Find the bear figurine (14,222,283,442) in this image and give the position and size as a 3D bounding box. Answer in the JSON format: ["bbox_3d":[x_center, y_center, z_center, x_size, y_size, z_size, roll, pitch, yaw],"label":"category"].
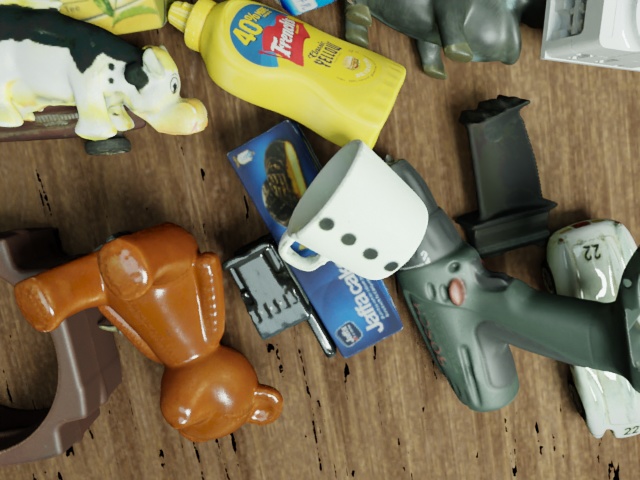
[{"bbox_3d":[-0.121,0.089,0.426,0.120,0.132,0.195,-17,97,20],"label":"bear figurine"}]

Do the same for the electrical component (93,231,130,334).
[{"bbox_3d":[-0.164,0.040,0.491,0.078,0.045,0.102,-8,99,6],"label":"electrical component"}]

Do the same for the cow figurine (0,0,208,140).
[{"bbox_3d":[-0.169,-0.128,0.407,0.167,0.068,0.098,3,108,-11],"label":"cow figurine"}]

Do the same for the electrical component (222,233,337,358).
[{"bbox_3d":[-0.033,0.054,0.473,0.048,0.075,0.119,-27,99,6],"label":"electrical component"}]

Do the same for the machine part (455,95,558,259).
[{"bbox_3d":[0.154,-0.050,0.457,0.084,0.039,0.138,-10,110,10],"label":"machine part"}]

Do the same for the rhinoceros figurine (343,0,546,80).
[{"bbox_3d":[0.106,-0.191,0.428,0.190,0.073,0.112,14,89,3],"label":"rhinoceros figurine"}]

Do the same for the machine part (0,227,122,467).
[{"bbox_3d":[-0.298,0.096,0.488,0.202,0.087,0.200,-10,98,7],"label":"machine part"}]

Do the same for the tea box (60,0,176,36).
[{"bbox_3d":[-0.212,-0.211,0.424,0.170,0.068,0.098,-7,128,6],"label":"tea box"}]

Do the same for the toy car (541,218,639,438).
[{"bbox_3d":[0.248,0.081,0.466,0.074,0.056,0.201,-16,99,5],"label":"toy car"}]

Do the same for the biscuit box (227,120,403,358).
[{"bbox_3d":[-0.001,-0.001,0.467,0.063,0.059,0.202,-29,97,8],"label":"biscuit box"}]

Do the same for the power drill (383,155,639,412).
[{"bbox_3d":[0.146,0.036,0.409,0.207,0.086,0.231,-4,111,43],"label":"power drill"}]

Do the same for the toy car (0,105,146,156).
[{"bbox_3d":[-0.255,-0.114,0.468,0.202,0.053,0.089,-1,97,4],"label":"toy car"}]
